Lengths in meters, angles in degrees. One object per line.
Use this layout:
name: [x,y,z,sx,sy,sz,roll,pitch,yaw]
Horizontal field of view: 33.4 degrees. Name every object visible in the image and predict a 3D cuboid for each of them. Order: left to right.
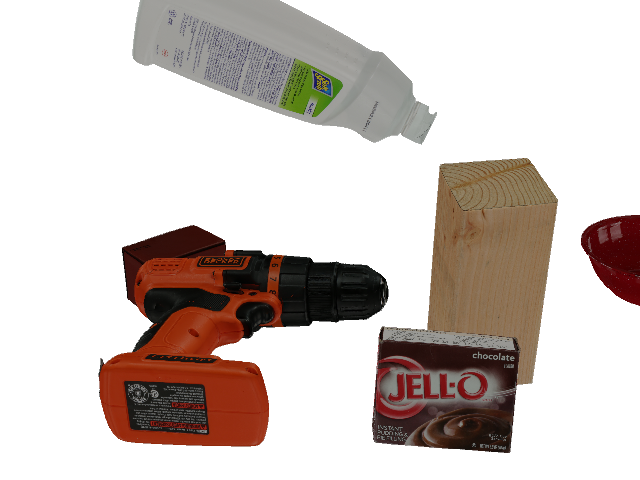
foam brick: [-0.128,0.026,0.944,0.078,0.051,0.053,-19,29,-32]
power drill: [-0.053,0.064,0.709,0.184,0.057,0.187,-1,22,10]
bleach bottle: [-0.026,-0.141,0.874,0.251,0.068,0.103,26,-35,1]
pudding box: [0.100,0.119,0.860,0.113,0.090,0.039,3,18,3]
wood block: [0.160,0.035,1.026,0.090,0.206,0.090,-4,32,-7]
bowl: [0.362,0.028,1.157,0.162,0.055,0.162,-1,26,0]
